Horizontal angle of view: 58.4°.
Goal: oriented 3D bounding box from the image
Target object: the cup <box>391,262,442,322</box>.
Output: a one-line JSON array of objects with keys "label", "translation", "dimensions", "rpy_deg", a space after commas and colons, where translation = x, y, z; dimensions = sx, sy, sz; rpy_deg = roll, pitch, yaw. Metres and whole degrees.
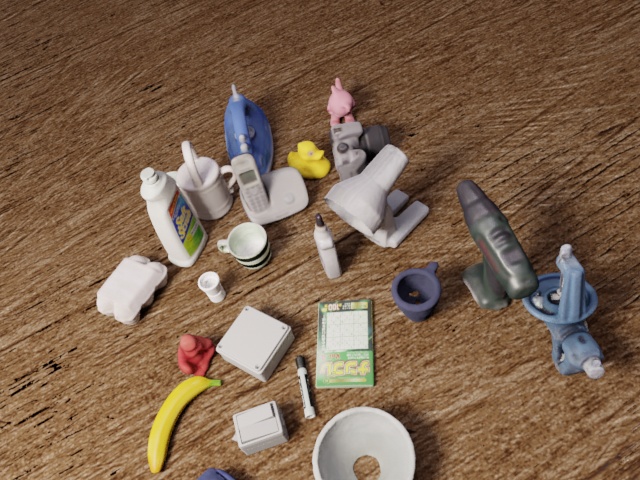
[{"label": "cup", "translation": [0.190, 0.103, 1.087], "dimensions": [0.091, 0.095, 0.118], "rpy_deg": [27, 65, 26]}]

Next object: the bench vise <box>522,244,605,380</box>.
[{"label": "bench vise", "translation": [0.429, 0.115, 0.957], "dimensions": [0.121, 0.220, 0.207], "rpy_deg": [-29, 55, -10]}]

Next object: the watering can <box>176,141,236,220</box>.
[{"label": "watering can", "translation": [-0.276, -0.135, 1.282], "dimensions": [0.173, 0.194, 0.100], "rpy_deg": [-33, 56, -12]}]

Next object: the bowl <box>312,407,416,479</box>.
[{"label": "bowl", "translation": [0.074, 0.366, 0.939], "dimensions": [0.167, 0.075, 0.167], "rpy_deg": [-5, 55, 7]}]

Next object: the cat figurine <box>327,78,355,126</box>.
[{"label": "cat figurine", "translation": [0.050, -0.343, 1.411], "dimensions": [0.067, 0.118, 0.127], "rpy_deg": [-7, 55, 7]}]

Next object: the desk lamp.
[{"label": "desk lamp", "translation": [0.117, -0.079, 1.155], "dimensions": [0.117, 0.214, 0.203], "rpy_deg": [34, 68, 29]}]

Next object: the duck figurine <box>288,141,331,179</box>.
[{"label": "duck figurine", "translation": [-0.030, -0.197, 1.344], "dimensions": [0.104, 0.086, 0.077], "rpy_deg": [14, 60, 20]}]

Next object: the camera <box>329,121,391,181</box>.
[{"label": "camera", "translation": [0.095, -0.217, 1.325], "dimensions": [0.136, 0.101, 0.143], "rpy_deg": [-12, 54, 2]}]

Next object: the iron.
[{"label": "iron", "translation": [-0.178, -0.248, 1.373], "dimensions": [0.118, 0.142, 0.258], "rpy_deg": [-15, 54, 1]}]

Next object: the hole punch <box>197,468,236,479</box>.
[{"label": "hole punch", "translation": [-0.171, 0.432, 0.931], "dimensions": [0.108, 0.091, 0.101], "rpy_deg": [27, 64, 26]}]

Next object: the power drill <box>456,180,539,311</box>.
[{"label": "power drill", "translation": [0.310, 0.028, 1.047], "dimensions": [0.075, 0.209, 0.229], "rpy_deg": [-23, 54, -5]}]

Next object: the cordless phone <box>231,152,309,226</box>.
[{"label": "cordless phone", "translation": [-0.111, -0.127, 1.250], "dimensions": [0.147, 0.185, 0.094], "rpy_deg": [-23, 54, -5]}]

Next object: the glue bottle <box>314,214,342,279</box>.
[{"label": "glue bottle", "translation": [0.010, 0.004, 1.143], "dimensions": [0.037, 0.173, 0.078], "rpy_deg": [-19, 54, -2]}]

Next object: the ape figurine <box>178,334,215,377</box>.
[{"label": "ape figurine", "translation": [-0.243, 0.212, 1.097], "dimensions": [0.078, 0.092, 0.076], "rpy_deg": [-31, 55, -10]}]

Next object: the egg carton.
[{"label": "egg carton", "translation": [-0.397, 0.104, 1.216], "dimensions": [0.107, 0.069, 0.150], "rpy_deg": [19, 61, 22]}]
